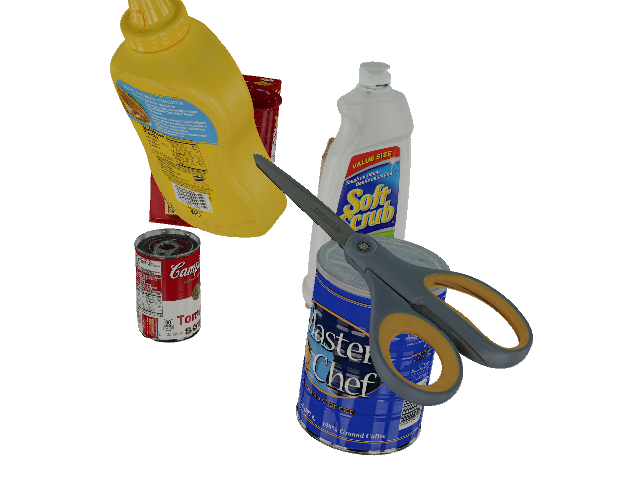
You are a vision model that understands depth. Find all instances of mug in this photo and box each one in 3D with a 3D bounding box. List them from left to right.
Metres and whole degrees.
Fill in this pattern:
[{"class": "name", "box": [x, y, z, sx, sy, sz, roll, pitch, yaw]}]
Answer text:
[{"class": "mug", "box": [-0.090, -0.132, 1.221, 0.093, 0.081, 0.117, 13, 27, 11]}]

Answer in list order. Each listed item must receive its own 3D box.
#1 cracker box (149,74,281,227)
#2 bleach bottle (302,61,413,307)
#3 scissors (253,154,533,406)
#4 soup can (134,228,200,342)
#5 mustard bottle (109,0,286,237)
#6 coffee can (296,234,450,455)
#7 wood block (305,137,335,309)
[{"class": "cracker box", "box": [-0.147, -0.121, 1.472, 0.164, 0.214, 0.072, 8, 22, 5]}, {"class": "bleach bottle", "box": [0.038, -0.054, 1.072, 0.102, 0.251, 0.068, 0, 24, -7]}, {"class": "scissors", "box": [0.019, 0.022, 0.592, 0.202, 0.016, 0.096, 29, 52, 18]}, {"class": "soup can", "box": [-0.160, 0.047, 1.120, 0.068, 0.102, 0.068, 2, 24, -1]}, {"class": "mustard bottle", "box": [-0.086, -0.086, 0.691, 0.096, 0.058, 0.191, 21, -31, 30]}, {"class": "coffee can", "box": [0.039, 0.080, 0.832, 0.103, 0.140, 0.103, 6, 24, -3]}, {"class": "wood block", "box": [0.039, -0.017, 1.370, 0.090, 0.206, 0.090, 9, 25, 4]}]
